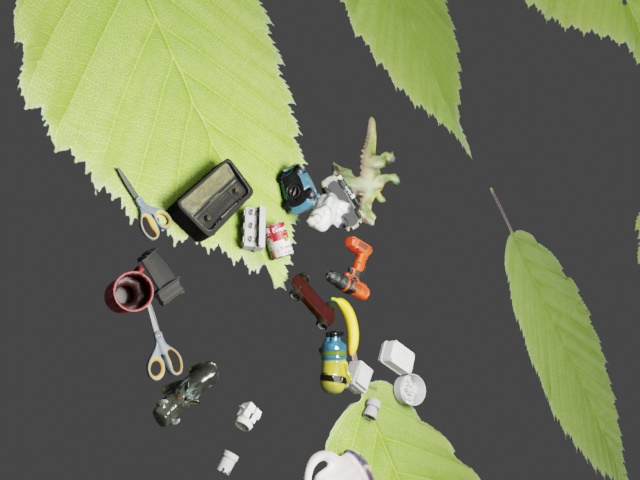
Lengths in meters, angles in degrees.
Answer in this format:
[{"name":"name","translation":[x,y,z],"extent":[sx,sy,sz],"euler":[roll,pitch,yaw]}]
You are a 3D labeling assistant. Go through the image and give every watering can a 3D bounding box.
[{"name":"watering can","translation":[0.068,0.732,1.402],"extent":[0.226,0.348,0.103],"euler":[-18,-4,-44]}]

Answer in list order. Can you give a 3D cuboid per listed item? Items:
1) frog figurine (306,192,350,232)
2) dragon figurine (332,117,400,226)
[{"name":"frog figurine","translation":[0.005,-0.082,1.631],"extent":[0.161,0.124,0.135],"euler":[-15,-20,-42]},{"name":"dragon figurine","translation":[0.148,-0.248,1.849],"extent":[0.244,0.413,0.121],"euler":[-8,-11,-35]}]
